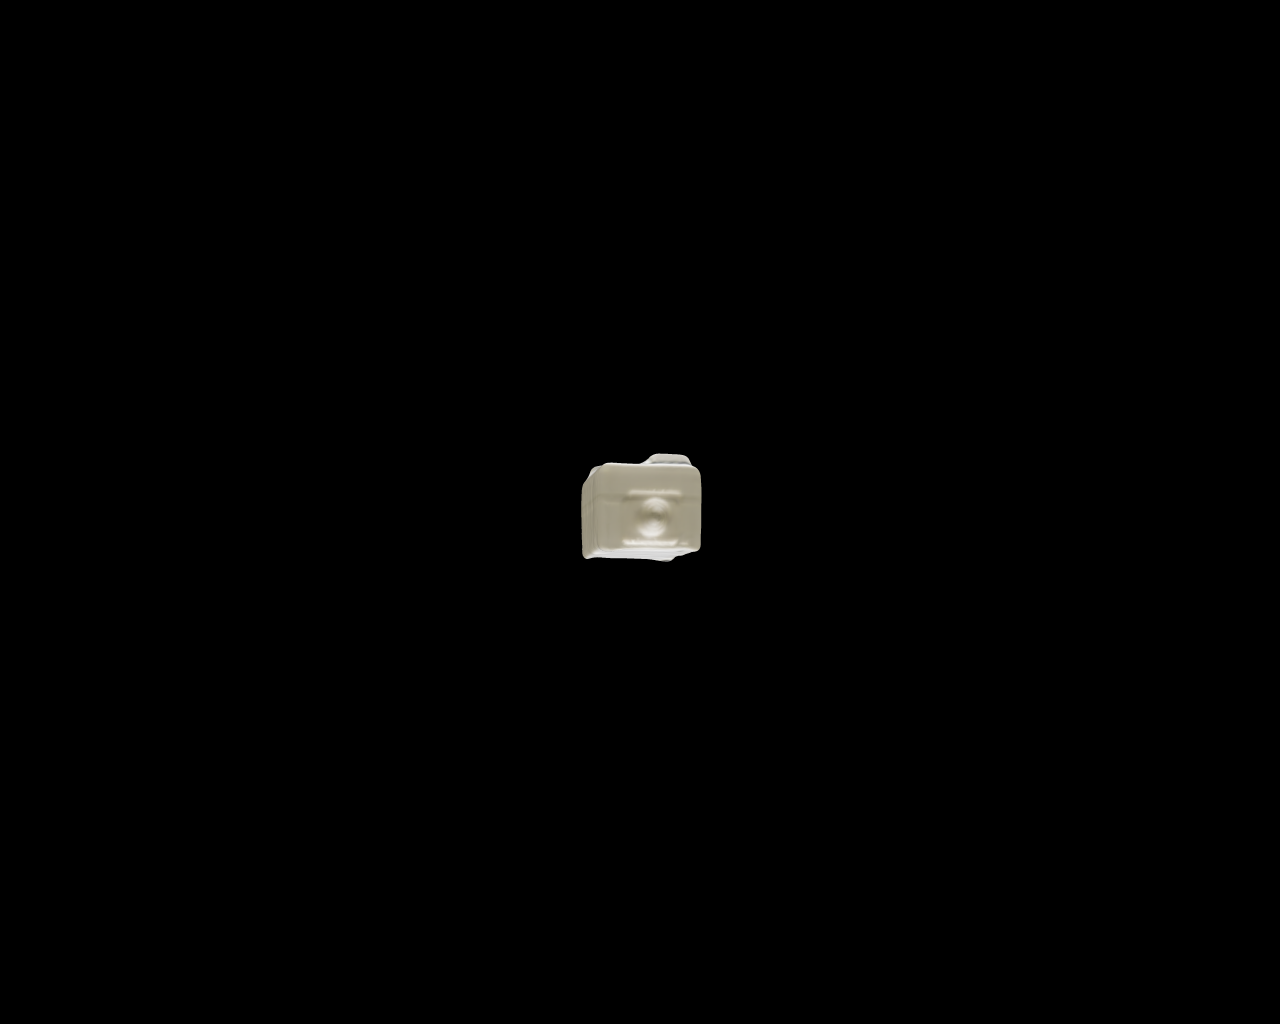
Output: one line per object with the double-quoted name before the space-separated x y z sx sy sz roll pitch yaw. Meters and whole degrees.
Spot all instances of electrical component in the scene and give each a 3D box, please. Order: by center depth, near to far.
"electrical component" 0.001 -0.003 0.650 0.062 0.061 0.096 1 -7 -11
